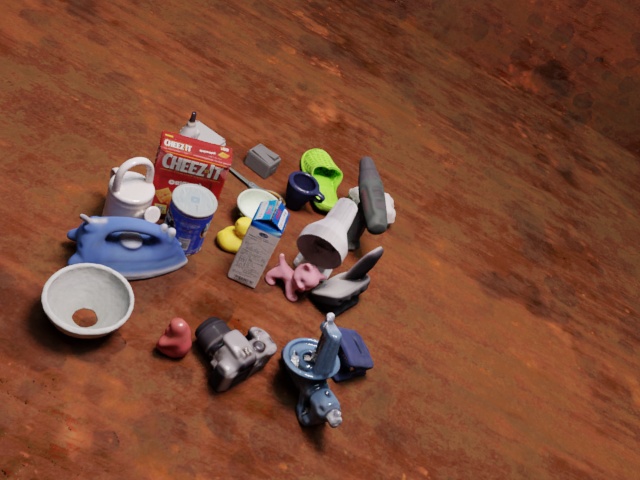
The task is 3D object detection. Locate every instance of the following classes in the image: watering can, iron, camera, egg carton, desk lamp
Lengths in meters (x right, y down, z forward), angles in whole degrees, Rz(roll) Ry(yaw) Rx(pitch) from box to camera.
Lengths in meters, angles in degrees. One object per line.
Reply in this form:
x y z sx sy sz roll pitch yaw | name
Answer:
-0.415 -0.102 1.278 0.173 0.194 0.101 35 41 4 | watering can
-0.398 0.001 1.227 0.259 0.141 0.118 2 48 -29 | iron
-0.180 0.214 1.177 0.143 0.100 0.136 -25 65 -44 | camera
0.153 -0.100 1.709 0.150 0.069 0.107 15 43 -18 | egg carton
0.013 0.005 1.412 0.118 0.213 0.203 31 41 1 | desk lamp

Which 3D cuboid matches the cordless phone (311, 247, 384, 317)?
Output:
0.072 0.088 1.387 0.094 0.185 0.148 44 43 15 | cordless phone

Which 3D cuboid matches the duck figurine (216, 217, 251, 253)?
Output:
-0.198 -0.020 1.408 0.105 0.086 0.077 -5 52 -34 | duck figurine

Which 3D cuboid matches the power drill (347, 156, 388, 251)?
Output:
0.111 -0.084 1.562 0.076 0.208 0.229 6 47 -25 | power drill

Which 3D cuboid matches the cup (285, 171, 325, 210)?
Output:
-0.047 -0.123 1.593 0.117 0.095 0.092 35 41 5 | cup

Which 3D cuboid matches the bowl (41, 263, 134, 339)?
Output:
-0.453 0.131 1.116 0.168 0.074 0.167 17 43 -16 | bowl

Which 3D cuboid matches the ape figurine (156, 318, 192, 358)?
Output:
-0.287 0.189 1.145 0.078 0.092 0.076 -21 62 -42 | ape figurine

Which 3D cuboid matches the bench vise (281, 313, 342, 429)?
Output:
0.012 0.259 1.155 0.122 0.219 0.207 -21 62 -42 | bench vise

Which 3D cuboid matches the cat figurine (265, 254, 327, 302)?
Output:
-0.054 0.081 1.370 0.127 0.117 0.067 36 41 6 | cat figurine

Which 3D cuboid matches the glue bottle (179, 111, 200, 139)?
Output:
-0.346 -0.265 1.496 0.037 0.173 0.078 45 43 16 | glue bottle

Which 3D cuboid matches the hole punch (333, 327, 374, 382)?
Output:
0.069 0.250 1.296 0.101 0.091 0.108 -5 52 -34 | hole punch
